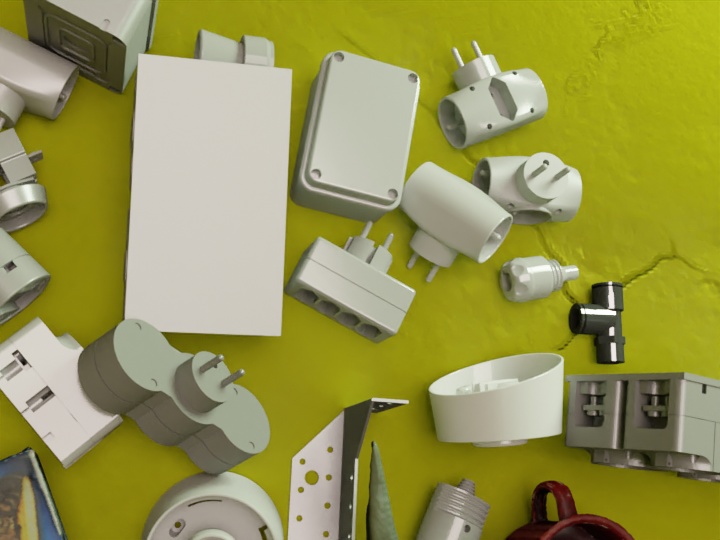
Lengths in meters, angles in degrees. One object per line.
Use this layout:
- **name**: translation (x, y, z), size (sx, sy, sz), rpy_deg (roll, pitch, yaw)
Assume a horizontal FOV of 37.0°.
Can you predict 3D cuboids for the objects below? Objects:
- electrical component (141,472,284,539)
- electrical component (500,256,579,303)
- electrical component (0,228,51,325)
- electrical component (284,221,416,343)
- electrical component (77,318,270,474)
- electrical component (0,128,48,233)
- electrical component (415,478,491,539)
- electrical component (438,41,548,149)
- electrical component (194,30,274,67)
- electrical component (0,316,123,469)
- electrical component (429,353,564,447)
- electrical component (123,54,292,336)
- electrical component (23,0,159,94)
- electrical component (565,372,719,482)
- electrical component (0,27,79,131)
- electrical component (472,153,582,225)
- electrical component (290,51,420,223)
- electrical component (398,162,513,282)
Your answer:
- **electrical component**: translation (-0.100, 0.191, 0.732), size (0.099, 0.064, 0.099), rpy_deg (0, 88, -7)
- **electrical component**: translation (0.143, 0.006, 0.844), size (0.061, 0.035, 0.035), rpy_deg (-8, 80, -20)
- **electrical component**: translation (-0.246, 0.005, 0.726), size (0.055, 0.055, 0.047), rpy_deg (-42, 88, -20)
- **electrical component**: translation (0.000, 0.000, 0.799), size (0.083, 0.047, 0.075), rpy_deg (29, 72, -8)
- **electrical component**: translation (-0.109, 0.078, 0.710), size (0.138, 0.074, 0.052), rpy_deg (39, 32, -31)
- **electrical component**: translation (-0.247, -0.059, 0.744), size (0.066, 0.048, 0.055), rpy_deg (-26, 78, -19)
- **electrical component**: translation (0.065, 0.190, 0.776), size (0.043, 0.043, 0.081), rpy_deg (26, 72, -9)
- **electrical component**: translation (0.099, -0.145, 0.861), size (0.077, 0.043, 0.079), rpy_deg (-22, 85, -19)
- **electrical component**: translation (-0.095, -0.155, 0.808), size (0.055, 0.045, 0.045), rpy_deg (4, 77, -15)
- **electrical component**: translation (-0.203, 0.080, 0.722), size (0.056, 0.050, 0.089), rpy_deg (-40, 90, -19)
- **electrical component**: translation (0.100, 0.094, 0.781), size (0.099, 0.099, 0.064), rpy_deg (-3, 85, -16)
- **electrical component**: translation (-0.109, -0.048, 0.759), size (0.105, 0.060, 0.186), rpy_deg (3, 86, -15)
- **electrical component**: translation (-0.186, -0.180, 0.752), size (0.078, 0.113, 0.057), rpy_deg (27, 75, -8)
- **electrical component**: translation (0.251, 0.119, 0.782), size (0.186, 0.105, 0.060), rpy_deg (14, 76, -33)
- **electrical component**: translation (-0.251, -0.127, 0.758), size (0.077, 0.044, 0.079), rpy_deg (26, 72, -9)
- **electrical component**: translation (0.136, -0.067, 0.835), size (0.077, 0.079, 0.044), rpy_deg (5, 76, -14)
- **electrical component**: translation (-0.003, -0.100, 0.815), size (0.078, 0.057, 0.113), rpy_deg (14, 74, -12)
- **electrical component**: translation (0.063, -0.029, 0.818), size (0.077, 0.043, 0.079), rpy_deg (36, 108, 19)
